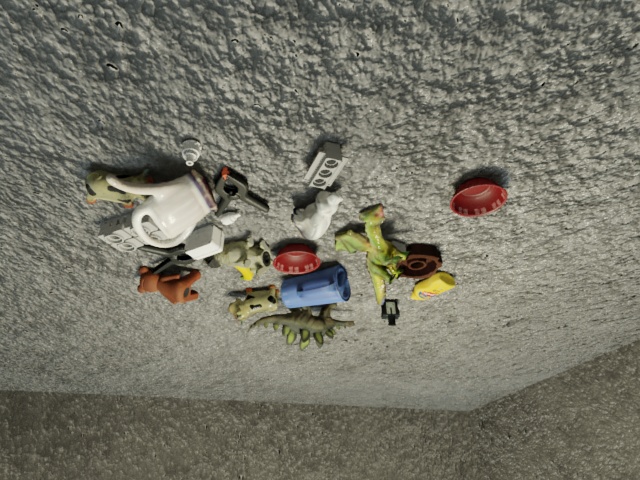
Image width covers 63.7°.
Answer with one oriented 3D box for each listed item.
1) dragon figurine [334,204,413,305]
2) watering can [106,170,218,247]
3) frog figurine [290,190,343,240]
[{"bbox_3d":[0.155,0.049,1.673,0.244,0.124,0.400,32,137,14],"label":"dragon figurine"},{"bbox_3d":[-0.390,-0.102,1.328,0.226,0.105,0.340,-37,152,-15],"label":"watering can"},{"bbox_3d":[0.005,-0.075,1.487,0.158,0.123,0.138,-23,177,15],"label":"frog figurine"}]
